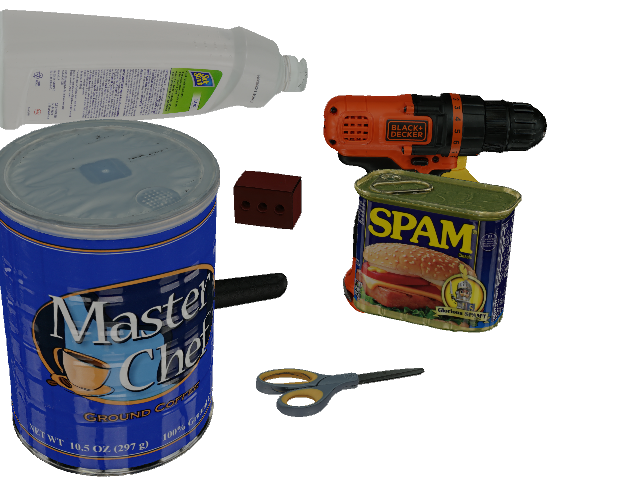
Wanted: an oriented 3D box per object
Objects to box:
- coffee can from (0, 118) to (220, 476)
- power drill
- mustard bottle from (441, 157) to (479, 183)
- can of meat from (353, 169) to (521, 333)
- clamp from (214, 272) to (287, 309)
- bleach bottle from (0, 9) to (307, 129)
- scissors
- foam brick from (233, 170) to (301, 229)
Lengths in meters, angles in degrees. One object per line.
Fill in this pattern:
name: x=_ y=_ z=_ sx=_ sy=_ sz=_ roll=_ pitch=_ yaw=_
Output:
coffee can: x=-0.101 y=0.026 z=0.514 sx=0.103 sy=0.140 sz=0.103 roll=3 pitch=32 yaw=-2
power drill: x=0.092 y=-0.032 z=0.900 sx=0.184 sy=0.188 sz=0.057 roll=2 pitch=17 yaw=-1
mustard bottle: x=0.132 y=-0.021 z=1.161 sx=0.096 sy=0.192 sz=0.058 roll=-3 pitch=19 yaw=-19
can of meat: x=0.071 y=0.007 z=0.681 sx=0.102 sy=0.084 sz=0.057 roll=11 pitch=22 yaw=22
clamp: x=-0.154 y=0.048 z=1.028 sx=0.165 sy=0.036 sz=0.209 roll=27 pitch=35 yaw=26
bleach bottle: x=-0.137 y=-0.137 z=0.885 sx=0.250 sy=0.068 sz=0.103 roll=0 pitch=-29 yaw=-17
scissors: x=0.028 y=0.169 z=1.205 sx=0.201 sy=0.016 sz=0.096 roll=1 pitch=24 yaw=-8
foam brick: x=-0.066 y=-0.051 z=1.337 sx=0.078 sy=0.053 sz=0.051 roll=6 pitch=29 yaw=12
